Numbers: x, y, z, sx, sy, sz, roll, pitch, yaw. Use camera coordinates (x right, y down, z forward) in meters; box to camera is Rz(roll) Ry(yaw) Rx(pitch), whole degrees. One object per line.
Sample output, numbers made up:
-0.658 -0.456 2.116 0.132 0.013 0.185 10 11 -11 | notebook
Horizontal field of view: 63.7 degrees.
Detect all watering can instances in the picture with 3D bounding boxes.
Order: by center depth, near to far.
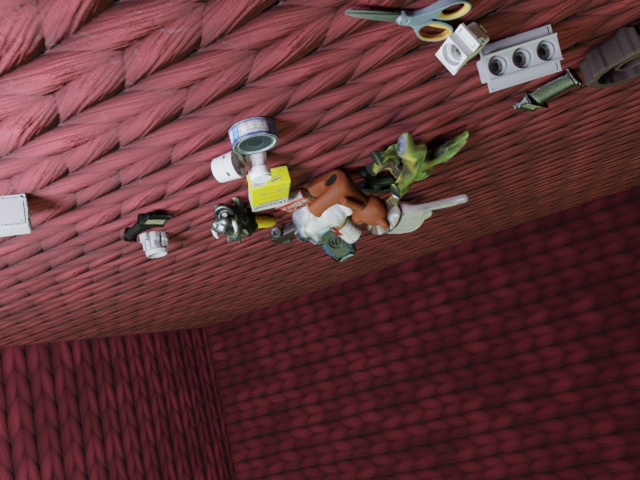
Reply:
0.295 -0.088 1.694 0.225 0.105 0.343 -3 164 -43 | watering can

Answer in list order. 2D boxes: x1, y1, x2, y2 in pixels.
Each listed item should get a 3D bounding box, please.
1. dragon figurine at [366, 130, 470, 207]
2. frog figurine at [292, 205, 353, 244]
0.247 -0.205 1.218 0.244 0.123 0.405 -31 172 -11 | dragon figurine
0.004 -0.073 1.441 0.136 0.125 0.158 30 112 -38 | frog figurine
